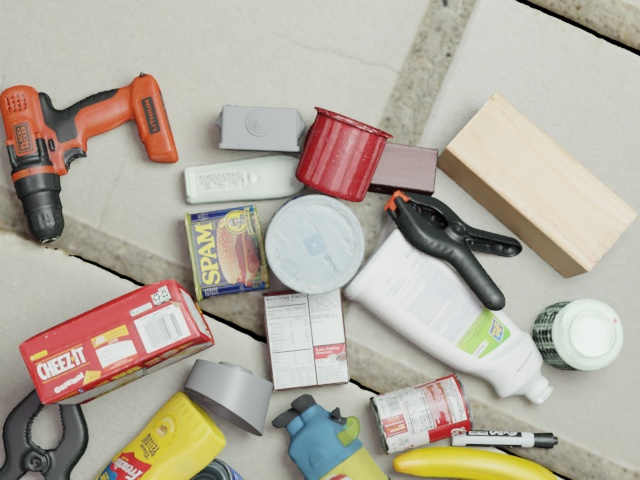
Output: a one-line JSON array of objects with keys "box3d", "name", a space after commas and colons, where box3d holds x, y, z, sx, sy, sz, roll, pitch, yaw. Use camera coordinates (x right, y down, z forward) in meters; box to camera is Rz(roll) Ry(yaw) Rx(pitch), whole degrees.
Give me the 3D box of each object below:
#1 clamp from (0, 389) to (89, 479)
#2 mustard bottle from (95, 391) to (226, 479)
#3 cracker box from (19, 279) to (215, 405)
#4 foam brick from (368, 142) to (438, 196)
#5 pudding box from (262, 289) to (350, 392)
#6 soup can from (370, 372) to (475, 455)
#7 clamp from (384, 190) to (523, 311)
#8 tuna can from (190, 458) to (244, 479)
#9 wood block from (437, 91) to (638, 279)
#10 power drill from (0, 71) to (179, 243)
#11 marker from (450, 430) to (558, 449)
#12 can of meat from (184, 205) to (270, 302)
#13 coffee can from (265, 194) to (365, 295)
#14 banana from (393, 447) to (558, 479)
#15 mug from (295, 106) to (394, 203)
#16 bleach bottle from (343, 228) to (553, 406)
[{"box3d": [-0.322, 0.248, 1.182, 0.164, 0.036, 0.210, 6, 87, -3], "name": "clamp"}, {"box3d": [-0.194, 0.259, 1.159, 0.191, 0.096, 0.058, -45, 128, -5], "name": "mustard bottle"}, {"box3d": [-0.203, 0.109, 1.112, 0.164, 0.214, 0.072, -24, 84, -5], "name": "cracker box"}, {"box3d": [0.092, -0.080, 1.221, 0.078, 0.053, 0.051, 8, 84, -2], "name": "foam brick"}, {"box3d": [-0.016, 0.110, 1.201, 0.090, 0.039, 0.113, -6, 89, 0], "name": "pudding box"}, {"box3d": [0.113, 0.193, 1.186, 0.102, 0.068, 0.068, -15, 85, -3], "name": "soup can"}, {"box3d": [0.154, -0.003, 1.197, 0.171, 0.120, 0.039, 41, 124, 2], "name": "clamp"}, {"box3d": [-0.124, 0.282, 1.163, 0.086, 0.033, 0.086, -16, 49, 19], "name": "tuna can"}, {"box3d": [0.241, -0.060, 1.205, 0.206, 0.091, 0.090, 42, 83, 3], "name": "wood block"}, {"box3d": [-0.260, -0.103, 1.211, 0.187, 0.057, 0.184, -14, 84, -3], "name": "power drill"}, {"box3d": [0.209, 0.226, 1.210, 0.121, 0.020, 0.020, 2, 84, -2], "name": "marker"}, {"box3d": [-0.105, 0.014, 1.205, 0.084, 0.057, 0.102, -9, 85, -5], "name": "can of meat"}, {"box3d": [-0.008, 0.001, 1.159, 0.103, 0.140, 0.103, 0, 93, -2], "name": "coffee can"}, {"box3d": [0.181, 0.256, 1.182, 0.198, 0.069, 0.037, 11, 97, 9], "name": "banana"}, {"box3d": [0.016, -0.096, 1.173, 0.093, 0.117, 0.081, 13, 102, -39], "name": "mug"}, {"box3d": [0.152, 0.101, 1.199, 0.251, 0.068, 0.102, 40, 79, 1], "name": "bleach bottle"}]
